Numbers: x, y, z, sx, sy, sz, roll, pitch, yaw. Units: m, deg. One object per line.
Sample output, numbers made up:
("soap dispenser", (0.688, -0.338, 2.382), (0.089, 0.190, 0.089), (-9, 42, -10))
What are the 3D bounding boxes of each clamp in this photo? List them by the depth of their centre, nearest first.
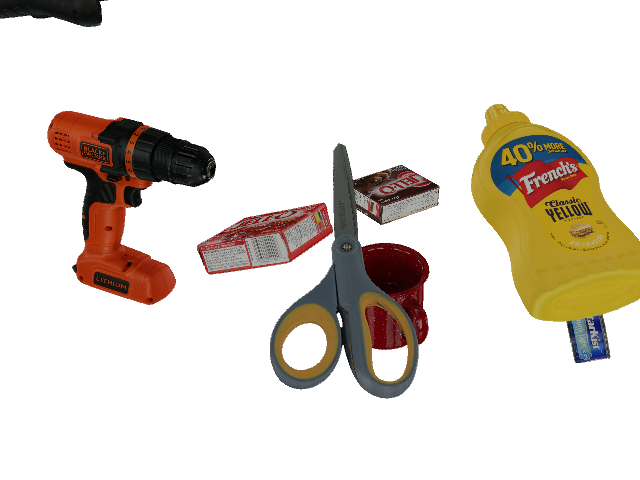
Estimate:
("clamp", (-0.196, -0.188, 0.799), (0.172, 0.039, 0.120), (12, 24, 28))

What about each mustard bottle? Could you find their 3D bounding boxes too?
("mustard bottle", (0.168, -0.032, 0.809), (0.096, 0.192, 0.058), (-11, -37, -13))

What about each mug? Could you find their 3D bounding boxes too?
("mug", (0.076, 0.068, 1.133), (0.093, 0.081, 0.117), (-24, 41, -26))

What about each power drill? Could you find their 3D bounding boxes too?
("power drill", (-0.187, -0.031, 1.078), (0.185, 0.188, 0.057), (17, 31, 23))

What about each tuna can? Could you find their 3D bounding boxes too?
("tuna can", (0.252, 0.073, 1.021), (0.034, 0.086, 0.086), (-12, -3, 12))

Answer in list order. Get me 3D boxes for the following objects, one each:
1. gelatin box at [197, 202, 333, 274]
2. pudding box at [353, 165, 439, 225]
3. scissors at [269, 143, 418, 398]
("gelatin box", (-0.046, -0.002, 0.882), (0.089, 0.030, 0.073), (-9, 15, 34))
("pudding box", (0.107, -0.069, 1.589), (0.113, 0.039, 0.090), (-21, 35, -29))
("scissors", (0.000, 0.018, 0.669), (0.096, 0.202, 0.016), (-14, -39, -9))
